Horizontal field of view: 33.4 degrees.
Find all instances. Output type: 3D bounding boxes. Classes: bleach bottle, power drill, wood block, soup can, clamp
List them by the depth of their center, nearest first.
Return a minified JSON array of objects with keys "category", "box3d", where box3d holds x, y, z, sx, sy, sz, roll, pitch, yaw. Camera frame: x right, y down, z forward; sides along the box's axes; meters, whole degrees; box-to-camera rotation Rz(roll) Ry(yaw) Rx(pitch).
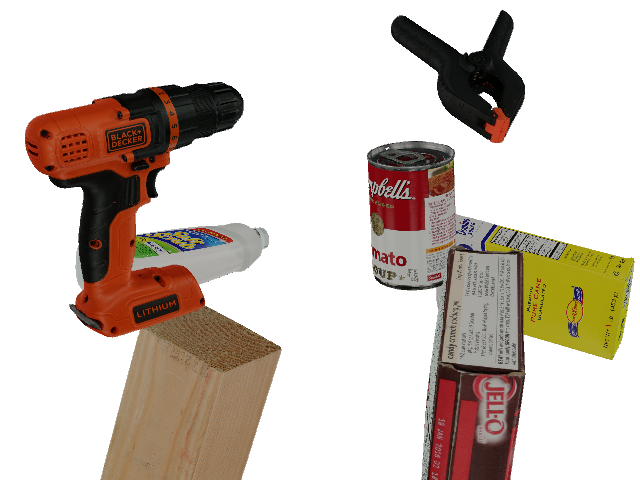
[{"category":"soup can","box3d":[0.072,-0.020,0.839,0.068,0.102,0.068,-3,21,1]},{"category":"power drill","box3d":[-0.138,-0.029,0.855,0.184,0.188,0.057,-17,25,-33]},{"category":"wood block","box3d":[-0.118,0.172,0.911,0.090,0.206,0.090,26,20,24]},{"category":"clamp","box3d":[0.130,-0.157,0.980,0.120,0.171,0.039,-3,-45,-1]},{"category":"bleach bottle","box3d":[-0.169,0.018,1.319,0.103,0.068,0.250,25,28,38]}]

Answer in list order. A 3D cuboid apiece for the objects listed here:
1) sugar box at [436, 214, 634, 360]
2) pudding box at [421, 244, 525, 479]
[{"category":"sugar box","box3d":[0.198,0.043,1.001,0.176,0.093,0.048,13,34,22]},{"category":"pudding box","box3d":[0.068,0.065,0.470,0.039,0.090,0.113,6,26,5]}]
